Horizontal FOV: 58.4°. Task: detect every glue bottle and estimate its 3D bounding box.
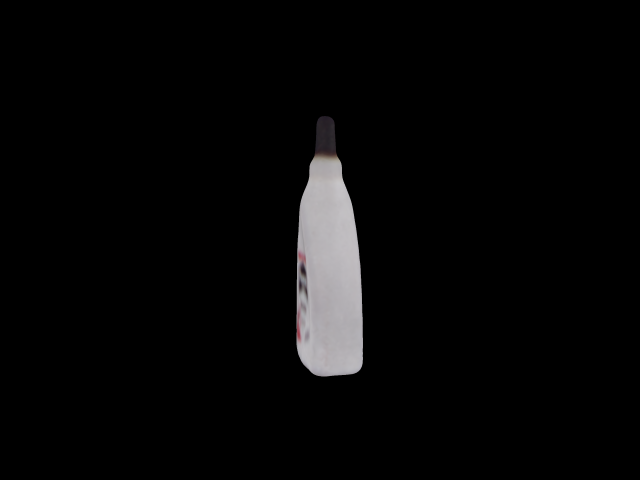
[{"bbox_3d":[0.004,0.001,0.400,0.037,0.173,0.078,-1,4,-15],"label":"glue bottle"}]
